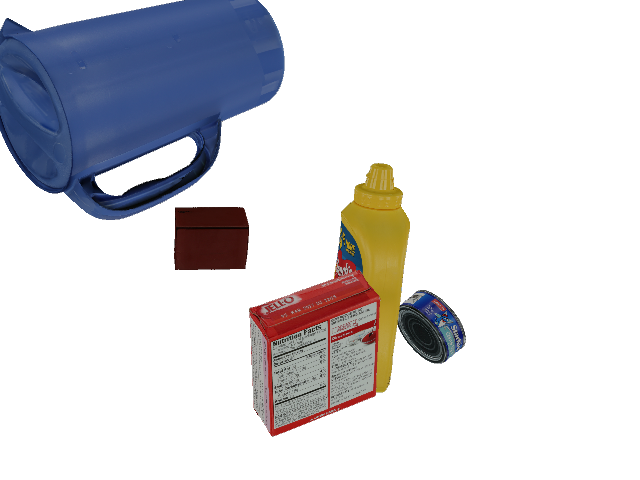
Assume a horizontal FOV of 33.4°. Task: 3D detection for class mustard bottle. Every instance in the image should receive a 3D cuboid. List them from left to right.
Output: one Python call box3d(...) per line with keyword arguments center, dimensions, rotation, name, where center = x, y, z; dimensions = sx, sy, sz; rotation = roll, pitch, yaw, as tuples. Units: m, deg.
box3d(center=(0.041, 0.028, 0.922), dimensions=(0.058, 0.192, 0.096), rotation=(3, 18, -12), name="mustard bottle")

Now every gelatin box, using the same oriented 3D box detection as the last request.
box3d(center=(-0.004, 0.067, 0.632), dimensions=(0.073, 0.089, 0.030), rotation=(-19, 43, -20), name="gelatin box")

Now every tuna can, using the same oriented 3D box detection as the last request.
box3d(center=(0.129, 0.103, 1.260), dimensions=(0.033, 0.086, 0.086), rotation=(-36, 16, -24), name="tuna can")

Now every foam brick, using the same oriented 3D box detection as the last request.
box3d(center=(-0.118, -0.003, 1.145), dimensions=(0.078, 0.051, 0.053), rotation=(0, 26, -8), name="foam brick")

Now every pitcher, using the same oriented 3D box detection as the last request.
box3d(center=(-0.147, -0.130, 0.928), dimensions=(0.242, 0.149, 0.145), rotation=(-25, 39, -35), name="pitcher")
